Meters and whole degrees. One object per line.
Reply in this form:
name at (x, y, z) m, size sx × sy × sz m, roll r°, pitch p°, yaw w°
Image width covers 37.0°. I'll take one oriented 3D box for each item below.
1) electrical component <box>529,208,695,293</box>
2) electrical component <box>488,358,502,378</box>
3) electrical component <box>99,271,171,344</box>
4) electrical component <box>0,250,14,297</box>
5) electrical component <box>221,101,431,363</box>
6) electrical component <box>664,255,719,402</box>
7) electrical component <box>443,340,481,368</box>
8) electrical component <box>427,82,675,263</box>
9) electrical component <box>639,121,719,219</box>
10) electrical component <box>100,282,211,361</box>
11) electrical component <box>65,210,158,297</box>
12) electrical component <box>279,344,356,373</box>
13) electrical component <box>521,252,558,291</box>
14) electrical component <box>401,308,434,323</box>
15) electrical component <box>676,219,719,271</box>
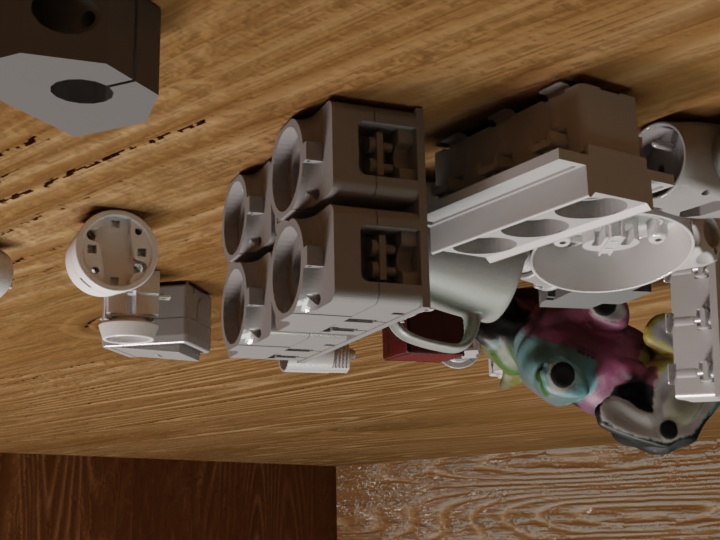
electrical component at (0.153, -0.028, 0.661) m, size 0.099 × 0.064 × 0.099 m, roll -1°, pitch 166°, yaw 0°
electrical component at (0.162, 0.078, 1.113) m, size 0.058 × 0.057 × 0.078 m, roll 0°, pitch 166°, yaw -6°
electrical component at (-0.190, 0.031, 0.888) m, size 0.066 × 0.055 × 0.048 m, roll 3°, pitch 166°, yaw -18°
electrical component at (-0.286, -0.002, 0.776) m, size 0.040 × 0.040 × 0.078 m, roll -7°, pitch 165°, yaw 21°
electrical component at (-0.030, -0.014, 0.616) m, size 0.060 × 0.105 × 0.186 m, roll 5°, pitch 165°, yaw -22°
electrical component at (0.276, 0.041, 0.832) m, size 0.063 × 0.121 × 0.079 m, roll -8°, pitch 165°, yaw 37°
electrical component at (0.102, 0.075, 1.120) m, size 0.066 × 0.048 × 0.055 m, roll -3°, pitch 159°, yaw 8°
electrical component at (0.091, -0.049, 0.569) m, size 0.079 × 0.063 × 0.121 m, roll 8°, pitch 164°, yaw -33°
electrical component at (0.201, -0.058, 0.583) m, size 0.077 × 0.043 × 0.079 m, roll 7°, pitch 164°, yaw -32°
electrical component at (-0.186, 0.049, 0.953) m, size 0.096 × 0.061 × 0.061 m, roll -4°, pitch 166°, yaw 11°
electrical component at (-0.171, -0.009, 0.732) m, size 0.055 × 0.055 × 0.047 m, roll 6°, pitch 168°, yaw -26°
electrical component at (-0.044, 0.090, 1.172) m, size 0.081 × 0.043 × 0.043 m, roll 4°, pitch 165°, yaw -20°
electrical component at (0.120, -0.014, 0.762) m, size 0.062 × 0.048 × 0.048 m, roll 16°, pitch 159°, yaw -33°
electrical component at (0.000, 0.000, 0.769) m, size 0.096 × 0.061 × 0.062 m, roll 5°, pitch 166°, yaw -19°
electrical component at (0.215, -0.020, 0.742) m, size 0.043 × 0.043 × 0.062 m, roll 11°, pitch 163°, yaw -42°
